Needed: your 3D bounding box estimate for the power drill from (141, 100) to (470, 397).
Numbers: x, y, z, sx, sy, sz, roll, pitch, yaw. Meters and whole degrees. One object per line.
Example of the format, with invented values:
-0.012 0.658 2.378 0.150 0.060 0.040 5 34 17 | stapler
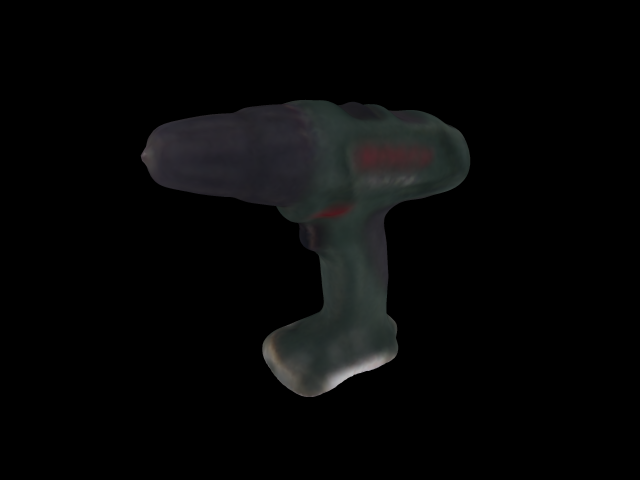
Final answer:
0.004 0.001 0.400 0.230 0.208 0.075 -19 36 -29 | power drill
